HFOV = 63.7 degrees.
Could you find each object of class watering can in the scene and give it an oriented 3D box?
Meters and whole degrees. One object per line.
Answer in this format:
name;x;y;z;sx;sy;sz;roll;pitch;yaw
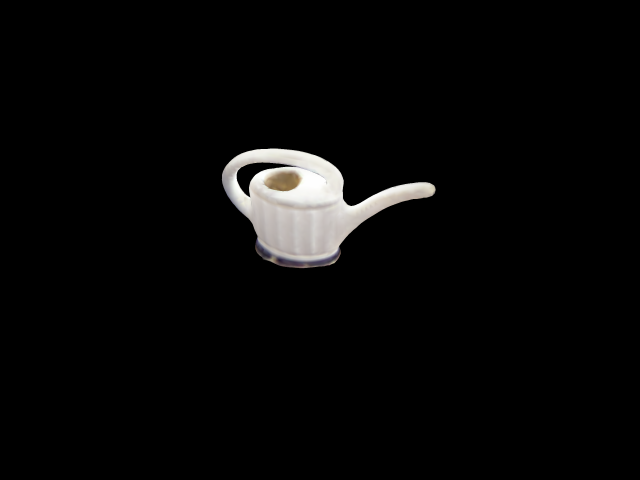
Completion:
watering can;0.003;-0.043;0.850;0.348;0.219;0.106;12;44;12
